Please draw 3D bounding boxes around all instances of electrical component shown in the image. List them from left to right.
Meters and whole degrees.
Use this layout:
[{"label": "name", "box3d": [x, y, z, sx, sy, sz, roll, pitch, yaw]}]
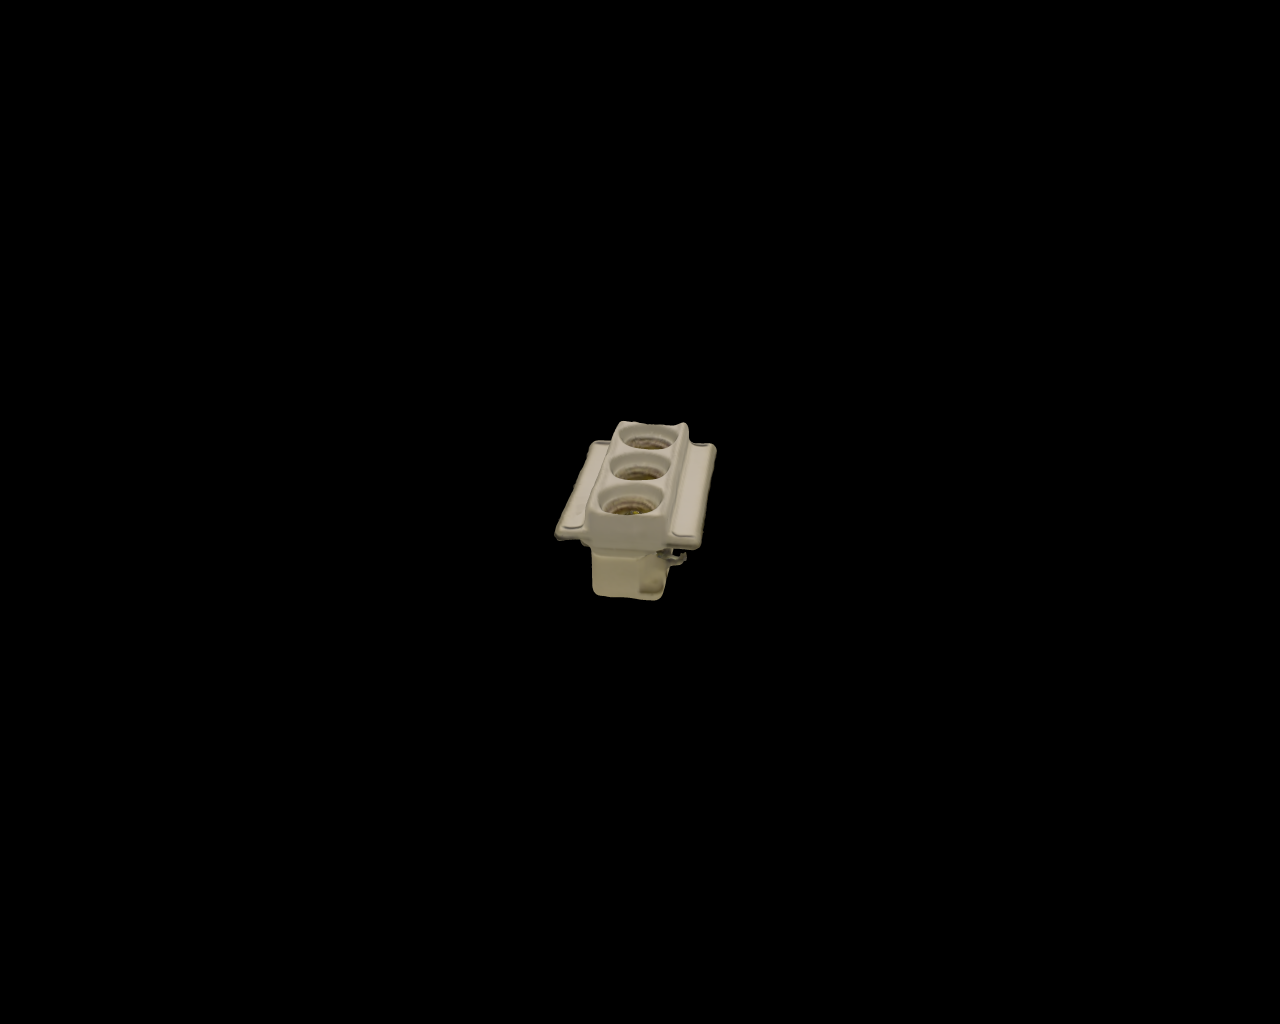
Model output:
[{"label": "electrical component", "box3d": [0.001, -0.003, 0.650, 0.079, 0.063, 0.121, 4, 30, 7]}]
